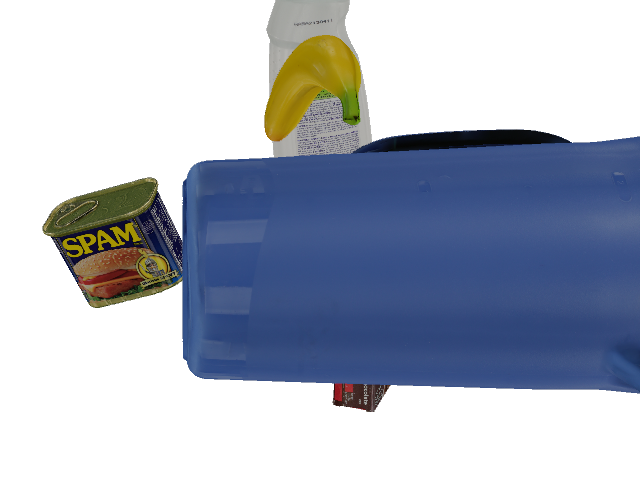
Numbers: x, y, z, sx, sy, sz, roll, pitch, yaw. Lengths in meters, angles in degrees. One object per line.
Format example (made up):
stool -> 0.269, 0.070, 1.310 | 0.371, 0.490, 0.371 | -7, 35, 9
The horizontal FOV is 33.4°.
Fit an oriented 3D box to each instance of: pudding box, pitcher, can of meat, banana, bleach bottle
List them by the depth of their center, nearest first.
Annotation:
pitcher -> 0.051, 0.006, 0.548 | 0.242, 0.145, 0.149 | 0, -1, -7
banana -> -0.010, -0.115, 0.799 | 0.037, 0.069, 0.198 | 15, -3, -16
pudding box -> 0.042, 0.073, 0.861 | 0.039, 0.090, 0.113 | 7, 18, 15
can of meat -> -0.171, 0.004, 0.911 | 0.102, 0.084, 0.057 | -14, 31, 15
bleach bottle -> 0.003, -0.137, 0.995 | 0.102, 0.251, 0.068 | -12, 32, -16
